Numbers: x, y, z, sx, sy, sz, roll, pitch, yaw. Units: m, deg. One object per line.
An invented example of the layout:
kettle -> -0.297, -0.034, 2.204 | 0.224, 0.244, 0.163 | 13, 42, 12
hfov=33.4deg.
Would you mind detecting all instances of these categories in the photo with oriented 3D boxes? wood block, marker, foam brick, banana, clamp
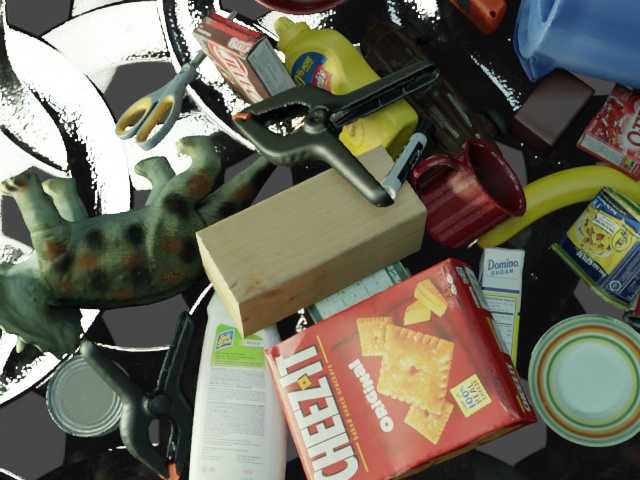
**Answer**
wood block -> -0.007, 0.002, 1.058 | 0.206, 0.090, 0.091 | -27, 66, -13
marker -> 0.087, -0.081, 1.044 | 0.020, 0.020, 0.121 | 25, 47, 10
foam brick -> 0.242, -0.134, 1.121 | 0.051, 0.053, 0.078 | 37, 83, 11
banana -> 0.256, -0.039, 1.107 | 0.198, 0.037, 0.069 | -10, 78, 3
clamp -> 0.005, -0.102, 1.040 | 0.210, 0.036, 0.164 | 0, 57, 26
clamp -> -0.162, 0.158, 1.089 | 0.120, 0.039, 0.171 | -22, 101, -18

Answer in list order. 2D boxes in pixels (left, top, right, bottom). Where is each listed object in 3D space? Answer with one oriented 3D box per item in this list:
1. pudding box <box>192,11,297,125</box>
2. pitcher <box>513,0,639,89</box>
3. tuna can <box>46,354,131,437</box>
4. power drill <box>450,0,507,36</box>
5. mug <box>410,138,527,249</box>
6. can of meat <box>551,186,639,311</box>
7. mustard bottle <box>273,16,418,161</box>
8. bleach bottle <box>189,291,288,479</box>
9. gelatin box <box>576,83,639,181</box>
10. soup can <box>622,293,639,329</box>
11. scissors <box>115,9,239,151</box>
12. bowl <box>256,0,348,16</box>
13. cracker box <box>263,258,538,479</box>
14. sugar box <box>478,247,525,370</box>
pudding box -> -0.073, -0.179, 1.115 | 0.090, 0.113, 0.039 | 33, 78, 38
pitcher -> 0.331, -0.222, 1.069 | 0.242, 0.149, 0.145 | 15, 52, -8
tuna can -> -0.238, 0.163, 1.113 | 0.086, 0.034, 0.086 | -1, 78, 5
power drill -> 0.228, -0.311, 1.158 | 0.187, 0.057, 0.184 | -42, 77, -6
mug -> 0.139, -0.047, 1.071 | 0.082, 0.117, 0.093 | -36, 44, 32
can of meat -> 0.291, 0.006, 1.052 | 0.084, 0.057, 0.102 | -55, 36, 16
mustard bottle -> 0.017, -0.165, 1.126 | 0.058, 0.096, 0.192 | -33, 75, -29
bleach bottle -> -0.073, 0.140, 1.089 | 0.102, 0.068, 0.251 | 4, 76, 5
gelatin box -> 0.319, -0.114, 1.104 | 0.073, 0.030, 0.089 | 32, 58, 12
soup can -> 0.348, 0.040, 1.067 | 0.068, 0.068, 0.102 | 16, 80, 8
scissors -> -0.163, -0.176, 1.180 | 0.096, 0.016, 0.201 | -3, 51, 38
bowl -> -0.015, -0.313, 1.180 | 0.162, 0.055, 0.162 | -1, 78, 5
cracker box -> 0.071, 0.135, 1.001 | 0.214, 0.072, 0.164 | -28, 69, 18
sugar box -> 0.172, 0.102, 1.058 | 0.048, 0.093, 0.176 | 3, 78, 5
